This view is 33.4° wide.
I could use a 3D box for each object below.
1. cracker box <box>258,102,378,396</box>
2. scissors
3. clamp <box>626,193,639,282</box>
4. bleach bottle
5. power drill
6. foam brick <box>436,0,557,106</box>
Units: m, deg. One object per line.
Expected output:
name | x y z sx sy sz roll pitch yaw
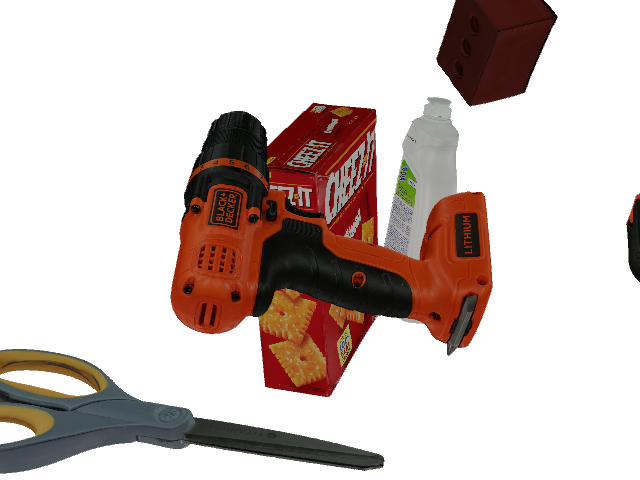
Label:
cracker box | 0.002 0.005 0.954 0.072 0.214 0.164 7 28 18
scissors | -0.083 0.088 0.464 0.202 0.016 0.096 14 27 26
clamp | 0.267 0.031 0.696 0.120 0.039 0.171 -2 45 -20
bleach bottle | 0.121 -0.038 1.233 0.068 0.251 0.103 -1 22 -22
power drill | 0.007 -0.007 0.661 0.187 0.057 0.184 8 43 -4
foam brick | 0.124 -0.144 0.766 0.051 0.053 0.078 -18 -31 -22
